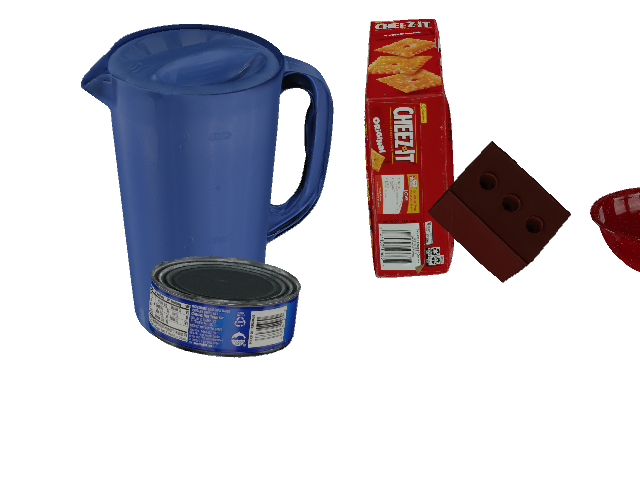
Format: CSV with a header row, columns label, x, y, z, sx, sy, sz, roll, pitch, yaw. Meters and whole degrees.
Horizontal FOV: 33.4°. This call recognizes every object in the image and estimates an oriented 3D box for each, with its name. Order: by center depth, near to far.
label,x,y,z,sx,sy,sz,roll,pitch,yaw
tuna can,-0.055,0.037,0.612,0.086,0.034,0.086,6,14,-2
foam brick,0.126,-0.019,0.755,0.053,0.078,0.051,-46,-3,-22
pitcher,-0.088,-0.040,0.849,0.149,0.243,0.144,22,38,27
cracker box,0.080,-0.089,0.950,0.072,0.164,0.213,-2,27,6
bowl,0.361,-0.005,1.104,0.162,0.055,0.162,-3,23,1
